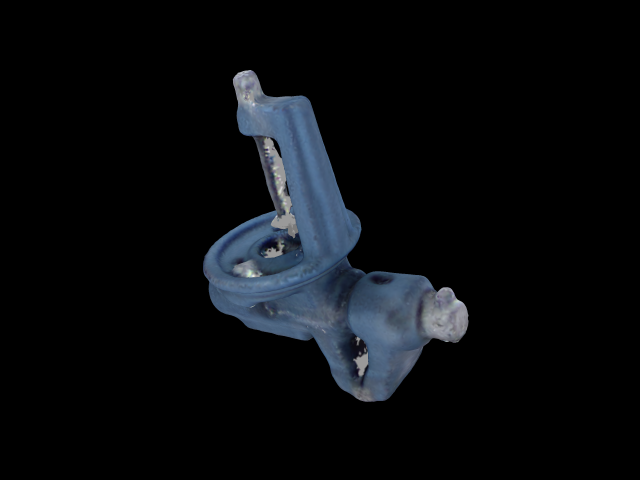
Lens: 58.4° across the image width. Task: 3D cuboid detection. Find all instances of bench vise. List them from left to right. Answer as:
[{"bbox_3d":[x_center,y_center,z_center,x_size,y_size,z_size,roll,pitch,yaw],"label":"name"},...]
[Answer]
[{"bbox_3d":[0.007,-0.005,0.409,0.207,0.220,0.121,9,37,12],"label":"bench vise"}]
